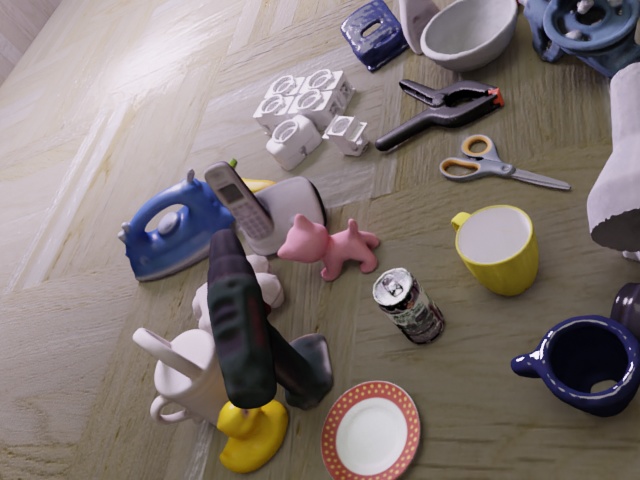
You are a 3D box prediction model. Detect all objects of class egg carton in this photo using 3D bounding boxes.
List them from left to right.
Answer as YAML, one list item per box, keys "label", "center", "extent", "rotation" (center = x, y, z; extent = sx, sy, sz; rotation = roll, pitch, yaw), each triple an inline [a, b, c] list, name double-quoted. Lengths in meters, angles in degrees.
- label: "egg carton"
  center: [-0.130, 0.095, 0.900]
  extent: [0.150, 0.070, 0.107]
  rotation: [-38, 42, 3]

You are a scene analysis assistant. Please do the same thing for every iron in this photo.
- label: "iron"
  center: [-0.284, -0.025, 1.062]
  extent: [0.258, 0.142, 0.118]
  rotation: [-33, 42, 9]

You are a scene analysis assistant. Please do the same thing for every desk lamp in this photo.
- label: "desk lamp"
  center: [0.337, -0.057, 0.574]
  extent: [0.117, 0.214, 0.203]
  rotation: [-9, 51, 31]

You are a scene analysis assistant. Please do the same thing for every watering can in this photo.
- label: "watering can"
  center: [-0.170, 0.165, 0.776]
  extent: [0.100, 0.195, 0.173]
  rotation: [-2, 55, 35]

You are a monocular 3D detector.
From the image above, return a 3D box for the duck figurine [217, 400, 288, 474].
- label: "duck figurine"
  center: [-0.100, 0.243, 0.739]
  extent: [0.077, 0.086, 0.105]
  rotation: [25, 72, 46]

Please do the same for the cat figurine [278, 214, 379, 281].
- label: "cat figurine"
  center: [0.008, 0.003, 0.840]
  extent: [0.127, 0.118, 0.067]
  rotation: [-18, 47, 24]

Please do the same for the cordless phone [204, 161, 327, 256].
- label: "cordless phone"
  center: [-0.087, -0.067, 0.918]
  extent: [0.147, 0.186, 0.094]
  rotation: [-23, 45, 19]

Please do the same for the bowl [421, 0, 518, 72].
- label: "bowl"
  center: [0.262, -0.343, 0.979]
  extent: [0.167, 0.075, 0.167]
  rotation: [-20, 46, 22]

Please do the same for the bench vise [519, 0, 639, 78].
- label: "bench vise"
  center: [0.340, -0.331, 0.800]
  extent: [0.121, 0.220, 0.206]
  rotation: [-51, 43, -11]

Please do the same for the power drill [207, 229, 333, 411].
- label: "power drill"
  center: [-0.069, 0.119, 0.729]
  extent: [0.075, 0.209, 0.229]
  rotation: [-28, 43, 15]

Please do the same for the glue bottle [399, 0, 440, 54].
- label: "glue bottle"
  center: [0.171, -0.428, 1.043]
  extent: [0.078, 0.174, 0.037]
  rotation: [-34, 42, 8]

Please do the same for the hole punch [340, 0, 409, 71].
- label: "hole punch"
  center: [0.109, -0.408, 1.134]
  extent: [0.108, 0.091, 0.101]
  rotation: [-34, 42, 8]

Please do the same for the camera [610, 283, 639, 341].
- label: "camera"
  center: [0.358, 0.066, 0.539]
  extent: [0.136, 0.101, 0.143]
  rotation: [16, 66, 43]

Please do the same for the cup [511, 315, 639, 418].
- label: "cup"
  center: [0.256, 0.135, 0.561]
  extent: [0.117, 0.095, 0.091]
  rotation: [-12, 49, 29]

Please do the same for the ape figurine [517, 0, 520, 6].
- label: "ape figurine"
  center: [0.306, -0.436, 1.011]
  extent: [0.076, 0.092, 0.077]
  rotation: [-45, 42, -5]
